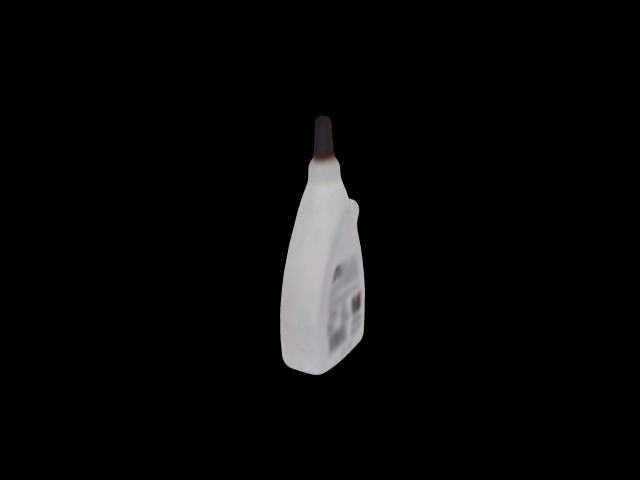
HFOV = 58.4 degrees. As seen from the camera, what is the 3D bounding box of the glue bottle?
[{"bbox_3d":[0.004,0.001,0.400,0.037,0.173,0.078,9,19,29],"label":"glue bottle"}]
